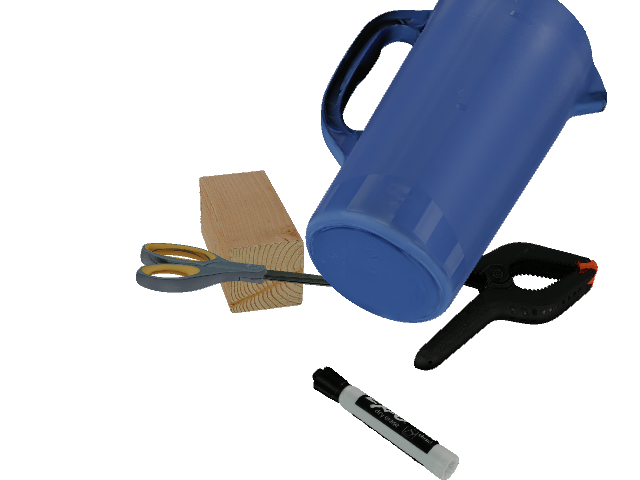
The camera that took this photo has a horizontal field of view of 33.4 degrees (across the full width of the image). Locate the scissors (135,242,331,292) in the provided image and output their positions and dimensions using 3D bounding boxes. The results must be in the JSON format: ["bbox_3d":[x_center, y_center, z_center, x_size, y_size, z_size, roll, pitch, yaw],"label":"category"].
[{"bbox_3d":[-0.071,0.034,0.927,0.202,0.016,0.096,11,22,16],"label":"scissors"}]

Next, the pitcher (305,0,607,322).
[{"bbox_3d":[0.081,-0.068,0.757,0.149,0.242,0.145,-10,-52,50],"label":"pitcher"}]

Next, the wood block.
[{"bbox_3d":[-0.089,-0.003,1.336,0.090,0.090,0.206,-6,29,-14],"label":"wood block"}]

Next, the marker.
[{"bbox_3d":[0.041,0.121,0.723,0.121,0.020,0.020,32,18,32],"label":"marker"}]

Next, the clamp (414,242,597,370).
[{"bbox_3d":[0.164,0.052,1.014,0.210,0.164,0.036,-2,-44,-4],"label":"clamp"}]
